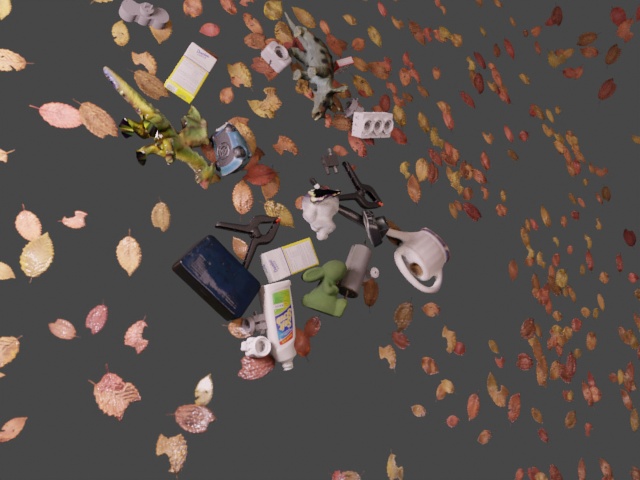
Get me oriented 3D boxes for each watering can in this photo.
[{"bbox_3d":[0.343,0.026,1.878,0.228,0.102,0.348,-34,86,-37],"label":"watering can"}]

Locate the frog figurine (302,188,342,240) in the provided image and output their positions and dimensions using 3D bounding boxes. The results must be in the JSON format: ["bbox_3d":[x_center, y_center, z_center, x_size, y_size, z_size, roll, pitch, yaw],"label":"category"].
[{"bbox_3d":[0.005,-0.086,1.701,0.139,0.123,0.156,-30,130,-45],"label":"frog figurine"}]

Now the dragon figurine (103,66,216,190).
[{"bbox_3d":[-0.431,-0.329,1.488,0.246,0.121,0.409,-31,95,-54],"label":"dragon figurine"}]
